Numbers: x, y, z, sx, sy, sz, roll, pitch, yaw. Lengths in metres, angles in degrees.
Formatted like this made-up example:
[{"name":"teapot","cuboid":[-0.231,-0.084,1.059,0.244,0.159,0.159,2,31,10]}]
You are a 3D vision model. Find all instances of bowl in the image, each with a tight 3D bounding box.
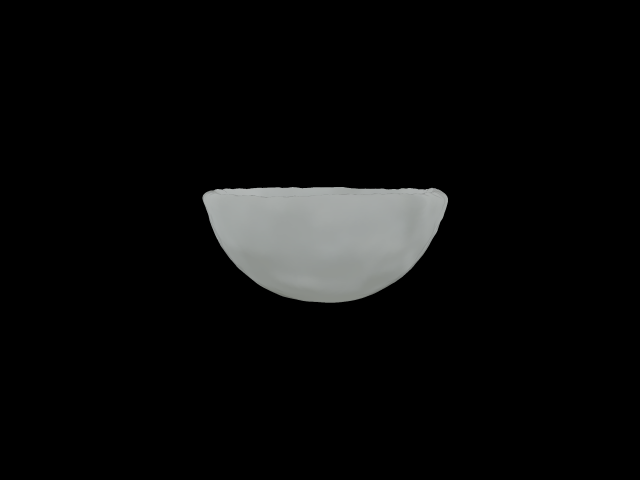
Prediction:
[{"name":"bowl","cuboid":[0.004,0.001,0.400,0.167,0.075,0.167,0,7,0]}]
